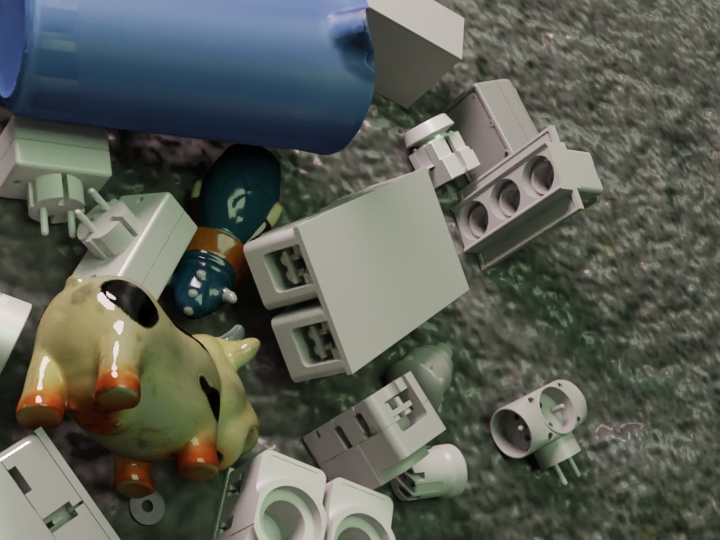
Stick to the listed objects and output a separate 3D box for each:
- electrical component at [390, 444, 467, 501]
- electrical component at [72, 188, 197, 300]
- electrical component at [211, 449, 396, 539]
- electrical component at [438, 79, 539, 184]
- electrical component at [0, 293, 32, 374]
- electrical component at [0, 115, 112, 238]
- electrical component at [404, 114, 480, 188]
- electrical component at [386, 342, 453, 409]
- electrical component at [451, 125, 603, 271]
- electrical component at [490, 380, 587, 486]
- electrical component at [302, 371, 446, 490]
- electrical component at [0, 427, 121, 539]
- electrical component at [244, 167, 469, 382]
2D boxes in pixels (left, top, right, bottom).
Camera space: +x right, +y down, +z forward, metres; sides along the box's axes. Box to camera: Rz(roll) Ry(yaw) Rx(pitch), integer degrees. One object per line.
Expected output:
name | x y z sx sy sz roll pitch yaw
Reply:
electrical component | 0.051 0.152 0.803 0.046 0.040 0.040 -2 66 -32
electrical component | -0.161 -0.021 0.712 0.075 0.047 0.083 55 46 -39
electrical component | -0.043 0.220 0.678 0.105 0.060 0.186 26 52 -23
electrical component | 0.127 -0.122 1.004 0.061 0.062 0.096 -17 76 -42
electrical component | -0.232 0.036 0.647 0.047 0.055 0.055 27 51 -18
electrical component | -0.206 -0.057 0.724 0.066 0.047 0.076 5 62 -35
electrical component | 0.070 -0.106 0.964 0.066 0.048 0.055 -29 91 -43
electrical component | 0.053 0.079 0.845 0.048 0.048 0.062 50 40 -3
electrical component | 0.147 -0.060 0.942 0.063 0.121 0.078 2 64 -39
electrical component | 0.157 0.138 0.888 0.077 0.044 0.079 -18 77 -42
electrical component | 0.011 0.119 0.758 0.050 0.089 0.055 -26 82 -43
electrical component | -0.159 0.191 0.576 0.060 0.105 0.186 -34 88 -43
electrical component | 0.000 0.000 0.804 0.186 0.060 0.105 -30 102 -55
